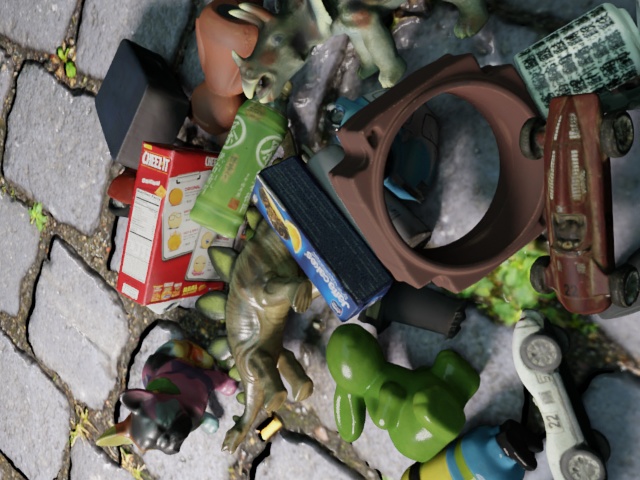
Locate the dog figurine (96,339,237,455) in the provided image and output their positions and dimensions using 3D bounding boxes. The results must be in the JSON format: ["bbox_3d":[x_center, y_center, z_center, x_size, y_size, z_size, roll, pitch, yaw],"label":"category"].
[{"bbox_3d":[-0.231,0.223,0.771,0.192,0.219,0.108,35,98,26],"label":"dog figurine"}]

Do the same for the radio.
[{"bbox_3d":[-0.280,-0.211,0.833,0.131,0.073,0.230,-57,43,19],"label":"radio"}]

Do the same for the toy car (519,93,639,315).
[{"bbox_3d":[0.228,-0.026,0.479,0.089,0.053,0.202,13,120,53],"label":"toy car"}]

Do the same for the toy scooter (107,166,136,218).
[{"bbox_3d":[-0.268,-0.092,0.873,0.184,0.075,0.135,16,101,27],"label":"toy scooter"}]

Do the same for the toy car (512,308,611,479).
[{"bbox_3d":[0.247,0.168,0.557,0.056,0.073,0.201,-23,79,30],"label":"toy car"}]

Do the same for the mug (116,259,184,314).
[{"bbox_3d":[-0.260,0.058,0.875,0.109,0.081,0.107,-39,83,22],"label":"mug"}]

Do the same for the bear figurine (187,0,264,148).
[{"bbox_3d":[-0.117,-0.235,0.758,0.120,0.132,0.195,40,143,20],"label":"bear figurine"}]

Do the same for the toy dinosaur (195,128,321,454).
[{"bbox_3d":[-0.074,0.058,0.740,0.199,0.105,0.471,16,89,35],"label":"toy dinosaur"}]

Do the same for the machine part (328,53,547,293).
[{"bbox_3d":[0.129,-0.065,0.540,0.201,0.087,0.200,-35,108,-4],"label":"machine part"}]

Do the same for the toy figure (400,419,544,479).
[{"bbox_3d":[0.165,0.266,0.610,0.180,0.082,0.089,-56,46,28],"label":"toy figure"}]

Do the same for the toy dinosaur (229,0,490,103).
[{"bbox_3d":[0.082,-0.292,0.575,0.405,0.192,0.131,-31,32,23],"label":"toy dinosaur"}]

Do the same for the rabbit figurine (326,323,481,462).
[{"bbox_3d":[0.079,0.170,0.642,0.170,0.121,0.159,38,133,10],"label":"rabbit figurine"}]

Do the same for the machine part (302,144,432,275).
[{"bbox_3d":[0.054,-0.040,0.670,0.243,0.079,0.079,47,114,23],"label":"machine part"}]

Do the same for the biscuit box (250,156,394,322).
[{"bbox_3d":[-0.001,-0.002,0.647,0.203,0.063,0.059,53,151,12],"label":"biscuit box"}]

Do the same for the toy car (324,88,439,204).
[{"bbox_3d":[0.087,-0.125,0.640,0.103,0.109,0.162,-45,60,11],"label":"toy car"}]

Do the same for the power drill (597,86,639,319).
[{"bbox_3d":[0.319,-0.050,0.483,0.232,0.086,0.207,-27,90,26],"label":"power drill"}]

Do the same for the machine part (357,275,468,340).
[{"bbox_3d":[0.111,0.083,0.663,0.139,0.039,0.084,10,88,33],"label":"machine part"}]
